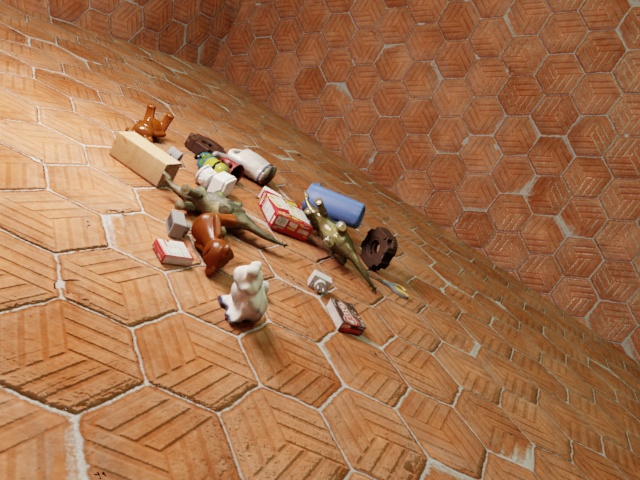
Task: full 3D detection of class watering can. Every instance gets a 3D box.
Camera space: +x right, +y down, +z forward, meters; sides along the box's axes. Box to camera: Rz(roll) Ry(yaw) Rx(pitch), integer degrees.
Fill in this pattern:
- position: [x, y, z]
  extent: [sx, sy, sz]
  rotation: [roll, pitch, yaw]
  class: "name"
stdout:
- position: [-0.317, -0.328, 2.249]
  extent: [0.225, 0.103, 0.351]
  rotation: [34, 18, 9]
  class: "watering can"

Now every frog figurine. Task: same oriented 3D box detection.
- position: [-0.169, 0.118, 1.260]
  extent: [0.122, 0.157, 0.140]
  rotation: [27, 18, -18]
  class: "frog figurine"
